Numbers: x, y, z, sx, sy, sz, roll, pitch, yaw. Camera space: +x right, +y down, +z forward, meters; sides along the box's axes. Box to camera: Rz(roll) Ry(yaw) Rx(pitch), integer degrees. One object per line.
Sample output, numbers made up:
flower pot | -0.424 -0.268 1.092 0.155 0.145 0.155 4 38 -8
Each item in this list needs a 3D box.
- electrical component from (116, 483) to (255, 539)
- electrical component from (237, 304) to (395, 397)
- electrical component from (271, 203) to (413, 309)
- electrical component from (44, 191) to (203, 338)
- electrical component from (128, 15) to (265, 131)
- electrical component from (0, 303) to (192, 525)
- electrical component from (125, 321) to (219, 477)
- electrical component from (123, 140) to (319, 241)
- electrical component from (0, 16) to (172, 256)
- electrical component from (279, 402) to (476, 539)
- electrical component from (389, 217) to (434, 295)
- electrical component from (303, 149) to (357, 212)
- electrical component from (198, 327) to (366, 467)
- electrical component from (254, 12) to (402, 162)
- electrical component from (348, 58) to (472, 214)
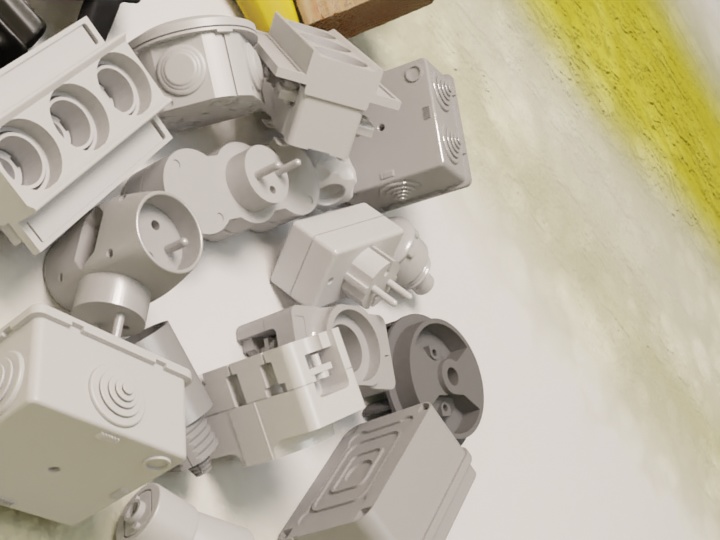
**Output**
electrical component | -0.092 0.138 0.552 0.065 0.044 0.044 40 45 -27
electrical component | -0.023 0.054 0.669 0.089 0.056 0.050 10 65 -50
electrical component | 0.000 0.000 0.704 0.076 0.047 0.083 36 29 22
electrical component | -0.124 0.008 0.544 0.043 0.077 0.079 34 49 -39
electrical component | -0.097 -0.117 0.641 0.080 0.080 0.051 -9 86 -54
electrical component | -0.136 0.069 0.482 0.100 0.100 0.048 32 37 -40
electrical component | -0.102 0.072 0.569 0.043 0.043 0.081 -38 104 -53
electrical component | -0.069 -0.052 0.648 0.138 0.074 0.052 -17 87 -54
electrical component | -0.160 -0.067 0.547 0.078 0.063 0.121 56 38 -17
electrical component | 0.014 0.142 0.654 0.057 0.078 0.113 55 38 -14
electrical component | 0.031 -0.005 0.780 0.062 0.048 0.048 45 42 -39
electrical component | -0.030 -0.074 0.738 0.043 0.043 0.062 20 38 -46
electrical component | -0.048 0.073 0.598 0.050 0.089 0.055 -15 85 -54
electrical component | -0.031 -0.118 0.687 0.079 0.063 0.121 12 19 -21
electrical component | 0.025 -0.095 0.771 0.048 0.100 0.099 24 54 -60
